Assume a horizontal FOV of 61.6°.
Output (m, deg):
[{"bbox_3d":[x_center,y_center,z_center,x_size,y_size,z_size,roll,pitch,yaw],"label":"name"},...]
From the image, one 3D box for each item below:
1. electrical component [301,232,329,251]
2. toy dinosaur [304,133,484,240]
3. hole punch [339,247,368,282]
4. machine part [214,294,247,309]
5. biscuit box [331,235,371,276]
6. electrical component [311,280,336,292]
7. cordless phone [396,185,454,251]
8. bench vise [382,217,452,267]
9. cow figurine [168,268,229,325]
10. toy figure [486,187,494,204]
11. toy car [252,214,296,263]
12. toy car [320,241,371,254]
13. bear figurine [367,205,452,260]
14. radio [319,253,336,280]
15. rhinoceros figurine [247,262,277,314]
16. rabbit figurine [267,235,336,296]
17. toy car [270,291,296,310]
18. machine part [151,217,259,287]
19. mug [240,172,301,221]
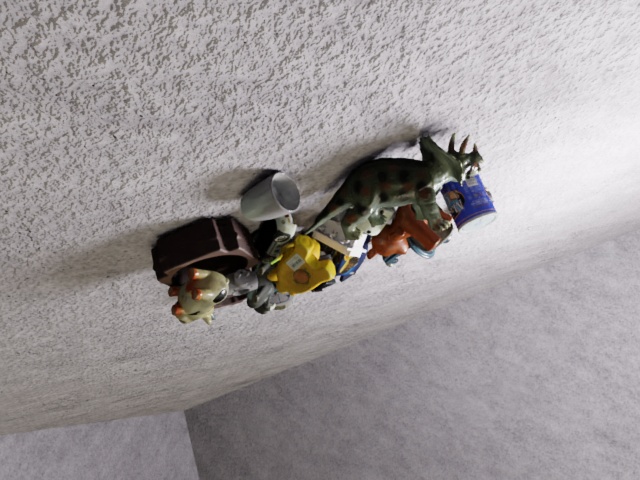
[{"bbox_3d":[-0.003,-0.005,1.375,0.078,0.045,0.102,-32,157,36],"label":"electrical component"},{"bbox_3d":[0.142,-0.110,1.112,0.405,0.192,0.131,-8,-162,10],"label":"toy dinosaur"},{"bbox_3d":[0.089,0.056,1.564,0.116,0.092,0.142,-20,157,-9],"label":"hole punch"},{"bbox_3d":[-0.251,0.133,1.500,0.179,0.056,0.179,-18,160,-7],"label":"machine part"},{"bbox_3d":[0.082,0.008,1.380,0.063,0.059,0.202,-2,138,-20],"label":"biscuit box"},{"bbox_3d":[0.016,0.107,1.647,0.048,0.075,0.119,-1,158,-42],"label":"electrical component"},{"bbox_3d":[0.277,-0.071,1.312,0.089,0.147,0.184,-27,162,-25],"label":"cordless phone"},{"bbox_3d":[0.253,0.004,1.526,0.223,0.129,0.240,-1,147,-44],"label":"bench vise"},{"bbox_3d":[-0.265,0.129,1.189,0.127,0.085,0.195,6,148,-38],"label":"cow figurine"},{"bbox_3d":[0.431,-0.080,1.524,0.089,0.082,0.180,-17,163,-12],"label":"toy figure"},{"bbox_3d":[-0.107,-0.011,1.216,0.056,0.073,0.201,-13,160,-26],"label":"toy car"},{"bbox_3d":[0.091,-0.002,1.464,0.202,0.053,0.089,-19,163,-3],"label":"toy car"},{"bbox_3d":[0.203,-0.007,1.285,0.120,0.132,0.195,-50,173,-40],"label":"bear figurine"},{"bbox_3d":[-0.046,0.091,1.467,0.131,0.073,0.229,-11,174,-13],"label":"radio"},{"bbox_3d":[-0.156,0.114,1.421,0.112,0.073,0.190,-30,136,-50],"label":"rhinoceros figurine"},{"bbox_3d":[-0.040,0.060,1.262,0.162,0.122,0.173,-50,-169,22],"label":"rabbit figurine"},{"bbox_3d":[-0.126,0.156,1.609,0.162,0.103,0.109,-17,159,-12],"label":"toy car"},{"bbox_3d":[-0.252,0.034,1.189,0.201,0.087,0.200,-20,160,7],"label":"machine part"},{"bbox_3d":[-0.097,-0.078,1.059,0.107,0.080,0.109,-19,171,33],"label":"mug"}]
